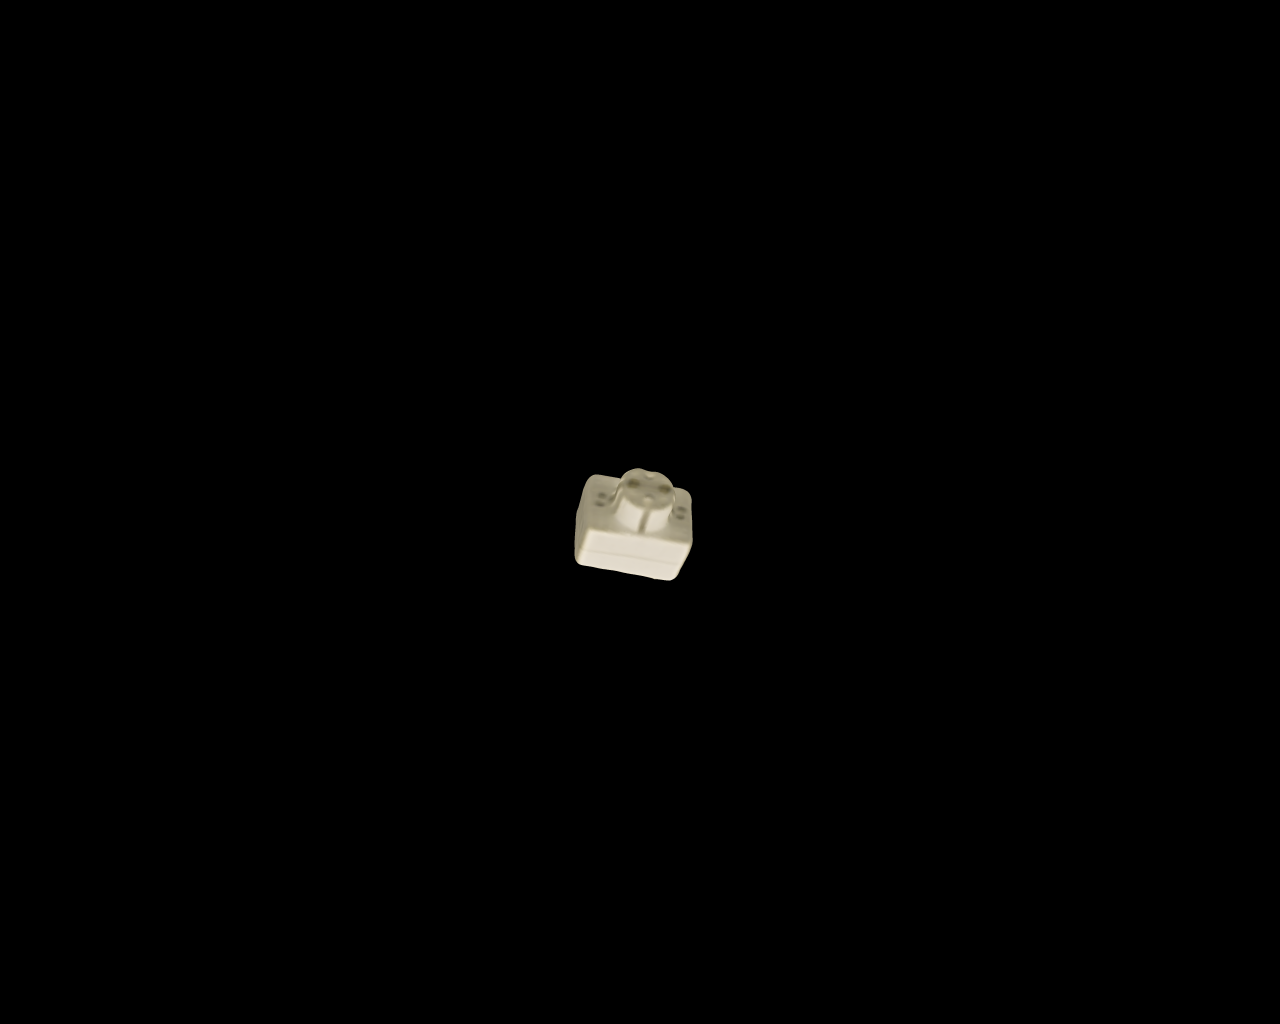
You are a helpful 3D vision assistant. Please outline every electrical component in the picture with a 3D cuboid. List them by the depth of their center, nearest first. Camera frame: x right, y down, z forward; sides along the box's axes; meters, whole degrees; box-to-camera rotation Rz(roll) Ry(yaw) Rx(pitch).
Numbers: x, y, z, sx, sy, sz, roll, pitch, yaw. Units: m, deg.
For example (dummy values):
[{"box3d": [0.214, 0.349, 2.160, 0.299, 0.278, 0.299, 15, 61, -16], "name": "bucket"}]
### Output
[{"box3d": [0.001, -0.003, 0.650, 0.066, 0.047, 0.076, 10, -43, -11], "name": "electrical component"}]
